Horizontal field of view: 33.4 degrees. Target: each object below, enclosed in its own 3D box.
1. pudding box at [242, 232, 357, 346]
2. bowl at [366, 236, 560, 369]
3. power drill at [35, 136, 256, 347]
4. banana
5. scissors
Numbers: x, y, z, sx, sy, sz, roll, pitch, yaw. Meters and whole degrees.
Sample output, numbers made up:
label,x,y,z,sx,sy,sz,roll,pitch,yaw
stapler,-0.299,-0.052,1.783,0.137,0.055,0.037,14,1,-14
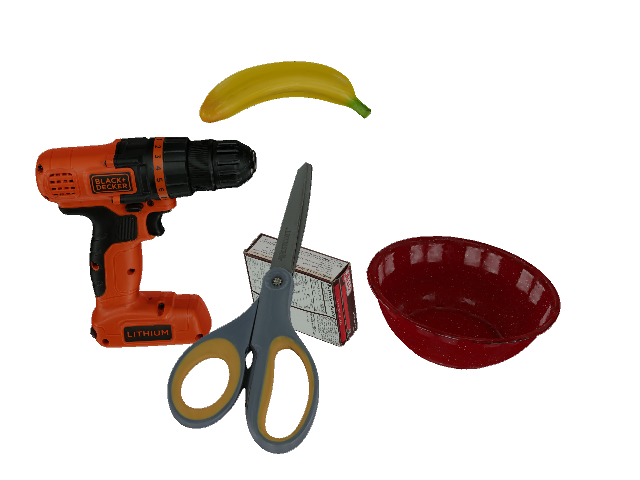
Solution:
label,x,y,z,sx,sy,sz,roll,pitch,yaw
pudding box,-0.020,0.050,1.086,0.114,0.090,0.039,17,44,27
bowl,0.116,0.059,0.894,0.162,0.055,0.162,6,29,-3
power drill,-0.141,-0.001,0.924,0.184,0.188,0.057,-2,26,3
banana,-0.041,-0.156,1.105,0.197,0.070,0.037,-7,-42,-28
scissors,-0.045,0.036,0.645,0.096,0.202,0.016,-6,-36,1
